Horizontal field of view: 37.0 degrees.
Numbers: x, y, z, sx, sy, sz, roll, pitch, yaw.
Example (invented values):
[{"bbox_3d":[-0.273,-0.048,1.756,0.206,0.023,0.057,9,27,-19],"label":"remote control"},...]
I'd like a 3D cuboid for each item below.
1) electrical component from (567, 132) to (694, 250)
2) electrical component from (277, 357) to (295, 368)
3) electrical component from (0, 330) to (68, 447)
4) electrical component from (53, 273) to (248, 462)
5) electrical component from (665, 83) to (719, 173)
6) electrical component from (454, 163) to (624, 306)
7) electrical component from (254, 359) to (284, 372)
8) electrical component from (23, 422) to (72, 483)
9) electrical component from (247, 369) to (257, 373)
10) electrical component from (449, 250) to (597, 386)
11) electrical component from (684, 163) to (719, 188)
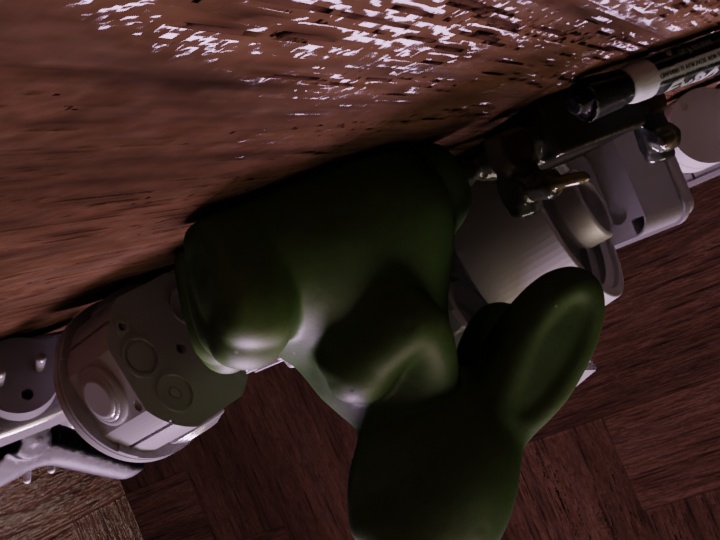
[{"bbox_3d":[0.142,-0.047,0.678,0.057,0.078,0.113,-18,175,-40],"label":"electrical component"},{"bbox_3d":[-0.043,0.020,0.526,0.040,0.078,0.040,-37,-177,2],"label":"electrical component"},{"bbox_3d":[-0.165,0.055,0.518,0.077,0.043,0.079,-21,168,-25],"label":"electrical component"},{"bbox_3d":[-0.096,0.045,0.499,0.080,0.080,0.051,-20,171,-48],"label":"electrical component"},{"bbox_3d":[0.271,-0.113,0.721,0.138,0.052,0.073,-23,177,-6],"label":"electrical component"},{"bbox_3d":[0.098,-0.021,0.570,0.060,0.108,0.108,-31,174,26],"label":"electrical component"},{"bbox_3d":[-0.054,0.041,0.944,0.108,0.060,0.108,-23,177,-1],"label":"electrical component"},{"bbox_3d":[-0.199,0.095,0.672,0.077,0.079,0.044,-24,140,18],"label":"electrical component"},{"bbox_3d":[-0.092,0.037,0.582,0.095,0.059,0.054,-20,176,-42],"label":"electrical component"},{"bbox_3d":[0.054,0.028,0.601,0.060,0.105,0.186,-44,155,21],"label":"electrical component"},{"bbox_3d":[0.255,-0.092,0.911,0.186,0.060,0.105,-24,177,21],"label":"electrical component"}]
